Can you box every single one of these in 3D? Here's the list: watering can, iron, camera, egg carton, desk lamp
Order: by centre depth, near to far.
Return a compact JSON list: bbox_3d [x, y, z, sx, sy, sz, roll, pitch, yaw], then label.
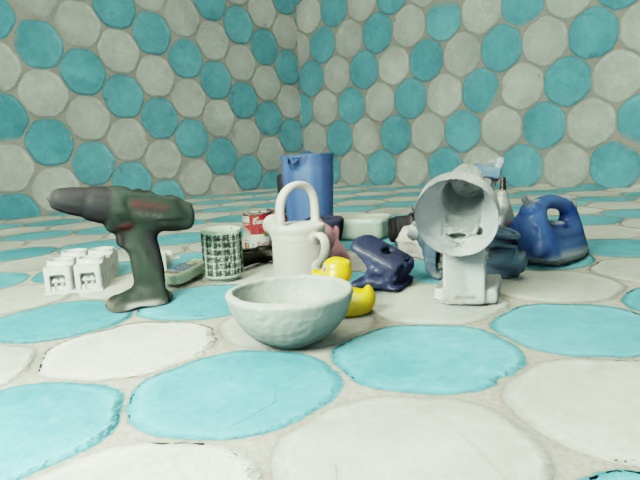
[{"bbox_3d":[0.222,-0.008,0.891,0.117,0.213,0.204,1,10,20],"label":"desk lamp"},{"bbox_3d":[-0.045,-0.009,1.037,0.172,0.194,0.101,3,11,30],"label":"watering can"},{"bbox_3d":[0.480,-0.031,1.177,0.259,0.141,0.118,-10,12,-38],"label":"iron"},{"bbox_3d":[0.248,-0.001,1.284,0.107,0.069,0.151,6,13,44],"label":"egg carton"},{"bbox_3d":[0.237,-0.041,1.433,0.137,0.101,0.143,-3,9,-4],"label":"camera"}]

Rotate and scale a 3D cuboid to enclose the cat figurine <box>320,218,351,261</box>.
[{"bbox_3d":[0.011,0.004,1.174,0.067,0.118,0.128,2,11,28],"label":"cat figurine"}]

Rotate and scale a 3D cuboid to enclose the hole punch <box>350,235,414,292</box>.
[{"bbox_3d":[0.113,0.038,1.021,0.100,0.091,0.109,2,10,26],"label":"hole punch"}]

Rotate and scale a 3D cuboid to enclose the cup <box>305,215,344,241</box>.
[{"bbox_3d":[0.016,-0.008,1.315,0.091,0.095,0.118,2,10,26],"label":"cup"}]

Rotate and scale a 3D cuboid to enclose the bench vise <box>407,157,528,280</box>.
[{"bbox_3d":[0.265,-0.037,1.034,0.207,0.220,0.121,-3,9,0],"label":"bench vise"}]

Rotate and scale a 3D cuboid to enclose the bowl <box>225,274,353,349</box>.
[{"bbox_3d":[-0.038,0.098,0.749,0.167,0.075,0.167,-3,9,1],"label":"bowl"}]

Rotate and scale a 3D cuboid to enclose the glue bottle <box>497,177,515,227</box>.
[{"bbox_3d":[0.381,-0.046,1.196,0.078,0.173,0.037,-12,13,-42],"label":"glue bottle"}]

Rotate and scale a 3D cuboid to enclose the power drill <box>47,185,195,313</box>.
[{"bbox_3d":[-0.320,0.009,0.959,0.230,0.208,0.075,-9,11,-33],"label":"power drill"}]

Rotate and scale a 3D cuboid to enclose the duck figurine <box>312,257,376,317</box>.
[{"bbox_3d":[0.032,0.068,0.873,0.104,0.086,0.078,0,10,19],"label":"duck figurine"}]

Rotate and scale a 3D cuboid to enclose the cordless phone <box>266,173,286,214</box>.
[{"bbox_3d":[-0.105,-0.097,1.619,0.094,0.185,0.147,-7,10,-25],"label":"cordless phone"}]

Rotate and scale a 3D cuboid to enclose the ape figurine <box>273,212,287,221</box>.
[{"bbox_3d":[-0.107,-0.033,1.518,0.076,0.092,0.077,-4,10,-10],"label":"ape figurine"}]
